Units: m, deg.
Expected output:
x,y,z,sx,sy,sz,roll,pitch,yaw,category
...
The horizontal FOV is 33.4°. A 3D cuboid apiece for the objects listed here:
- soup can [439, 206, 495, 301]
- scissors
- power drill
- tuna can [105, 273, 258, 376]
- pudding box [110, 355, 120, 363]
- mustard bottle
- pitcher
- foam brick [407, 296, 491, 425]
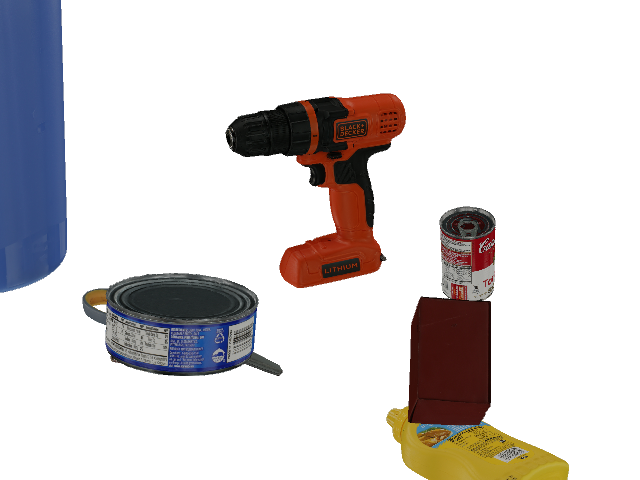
x,y,z,sx,sy,sz,roll,pitch,yaw,category
0.182,0.019,1.322,0.068,0.102,0.068,-4,34,2,soup can
-0.101,0.064,0.878,0.202,0.016,0.096,12,26,22,scissors
-0.003,-0.049,1.056,0.184,0.188,0.057,-10,28,-21,power drill
-0.079,0.047,0.606,0.086,0.034,0.086,5,14,-1,tuna can
-0.186,0.122,1.296,0.114,0.039,0.090,2,13,18,pudding box
0.135,0.204,1.026,0.096,0.058,0.192,-15,24,-38,mustard bottle
-0.231,-0.088,0.670,0.149,0.243,0.145,-4,27,-11,pitcher
0.091,0.085,0.748,0.051,0.078,0.053,5,-26,0,foam brick
